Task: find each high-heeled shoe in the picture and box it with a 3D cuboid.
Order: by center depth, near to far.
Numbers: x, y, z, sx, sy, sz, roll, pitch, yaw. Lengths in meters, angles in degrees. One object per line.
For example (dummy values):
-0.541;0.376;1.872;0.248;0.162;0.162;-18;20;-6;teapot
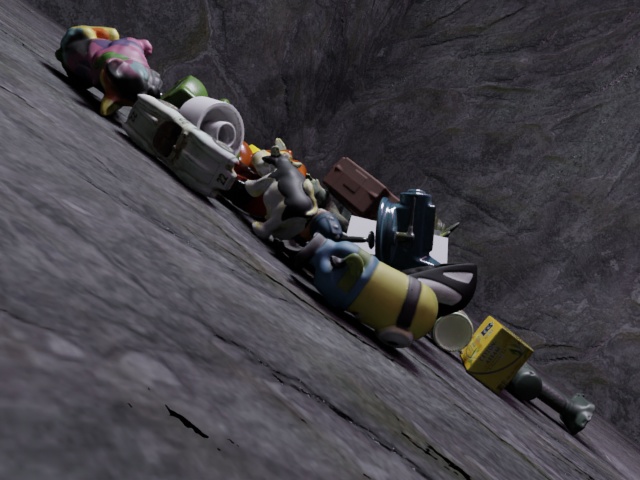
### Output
0.100;0.036;0.781;0.249;0.145;0.086;35;4;5;high-heeled shoe

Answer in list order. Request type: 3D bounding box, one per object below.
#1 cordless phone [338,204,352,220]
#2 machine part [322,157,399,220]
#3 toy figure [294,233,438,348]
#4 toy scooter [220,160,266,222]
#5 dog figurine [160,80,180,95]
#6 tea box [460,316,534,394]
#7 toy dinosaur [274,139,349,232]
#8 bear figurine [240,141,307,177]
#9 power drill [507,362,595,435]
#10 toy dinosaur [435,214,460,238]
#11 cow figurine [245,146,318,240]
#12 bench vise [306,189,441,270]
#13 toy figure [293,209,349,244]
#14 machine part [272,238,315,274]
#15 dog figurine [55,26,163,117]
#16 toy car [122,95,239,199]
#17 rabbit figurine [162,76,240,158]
0.121;-0.017;1.380;0.184;0.146;0.088;35;12;19;cordless phone
0.112;-0.085;1.229;0.201;0.087;0.201;43;4;33;machine part
0.057;0.056;0.643;0.180;0.089;0.082;38;14;1;toy figure
-0.117;-0.086;0.905;0.135;0.075;0.183;38;10;39;toy scooter
-0.269;-0.216;1.055;0.172;0.121;0.191;31;20;-17;dog figurine
0.308;0.199;0.955;0.068;0.098;0.169;37;4;10;tea box
-0.026;-0.083;1.270;0.405;0.131;0.192;46;10;29;toy dinosaur
-0.127;-0.132;1.024;0.196;0.120;0.132;22;28;-7;bear figurine
0.442;0.290;1.101;0.207;0.086;0.232;40;7;3;power drill
0.214;0.044;1.195;0.105;0.198;0.471;26;36;13;toy dinosaur
-0.055;-0.082;0.788;0.068;0.098;0.167;24;41;-44;cow figurine
0.094;0.027;0.874;0.241;0.223;0.129;4;15;15;bench vise
-0.018;-0.021;0.821;0.155;0.064;0.057;1;-60;56;toy figure
0.001;0.040;0.723;0.139;0.039;0.084;35;0;10;machine part
-0.350;-0.275;0.877;0.191;0.108;0.219;12;25;-14;dog figurine
-0.199;-0.134;0.765;0.202;0.073;0.056;37;14;19;toy car
-0.210;-0.190;0.945;0.170;0.121;0.159;51;21;-24;rabbit figurine
